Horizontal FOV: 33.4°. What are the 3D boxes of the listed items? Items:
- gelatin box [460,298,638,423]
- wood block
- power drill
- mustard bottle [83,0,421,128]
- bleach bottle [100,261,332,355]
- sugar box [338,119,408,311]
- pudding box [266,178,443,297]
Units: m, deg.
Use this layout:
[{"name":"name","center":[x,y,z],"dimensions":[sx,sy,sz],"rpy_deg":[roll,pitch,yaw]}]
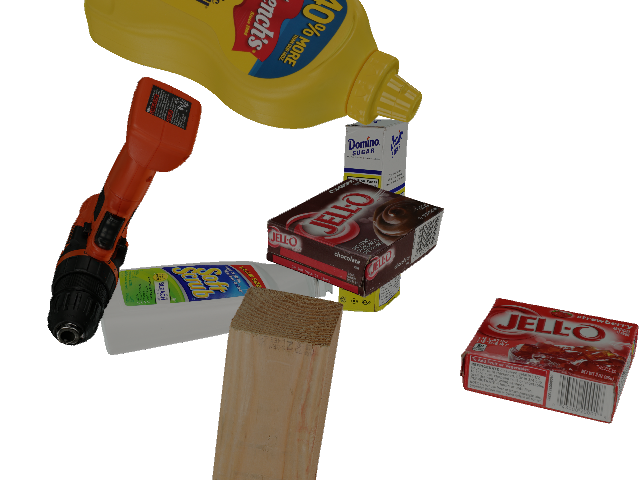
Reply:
[{"name":"gelatin box","center":[0.136,0.068,0.630],"dimensions":[0.089,0.030,0.073],"rpy_deg":[11,27,22]},{"name":"wood block","center":[-0.042,0.158,0.972],"dimensions":[0.090,0.206,0.090],"rpy_deg":[10,23,5]},{"name":"power drill","center":[-0.165,-0.026,0.870],"dimensions":[0.057,0.188,0.184],"rpy_deg":[24,31,-18]},{"name":"mustard bottle","center":[-0.031,-0.116,0.606],"dimensions":[0.192,0.096,0.058],"rpy_deg":[28,-27,12]},{"name":"bleach bottle","center":[-0.113,0.059,1.167],"dimensions":[0.250,0.068,0.102],"rpy_deg":[-9,36,-9]},{"name":"sugar box","center":[0.050,-0.026,1.022],"dimensions":[0.048,0.176,0.093],"rpy_deg":[3,10,18]},{"name":"pudding box","center":[0.027,-0.005,0.806],"dimensions":[0.090,0.039,0.113],"rpy_deg":[21,29,29]}]
